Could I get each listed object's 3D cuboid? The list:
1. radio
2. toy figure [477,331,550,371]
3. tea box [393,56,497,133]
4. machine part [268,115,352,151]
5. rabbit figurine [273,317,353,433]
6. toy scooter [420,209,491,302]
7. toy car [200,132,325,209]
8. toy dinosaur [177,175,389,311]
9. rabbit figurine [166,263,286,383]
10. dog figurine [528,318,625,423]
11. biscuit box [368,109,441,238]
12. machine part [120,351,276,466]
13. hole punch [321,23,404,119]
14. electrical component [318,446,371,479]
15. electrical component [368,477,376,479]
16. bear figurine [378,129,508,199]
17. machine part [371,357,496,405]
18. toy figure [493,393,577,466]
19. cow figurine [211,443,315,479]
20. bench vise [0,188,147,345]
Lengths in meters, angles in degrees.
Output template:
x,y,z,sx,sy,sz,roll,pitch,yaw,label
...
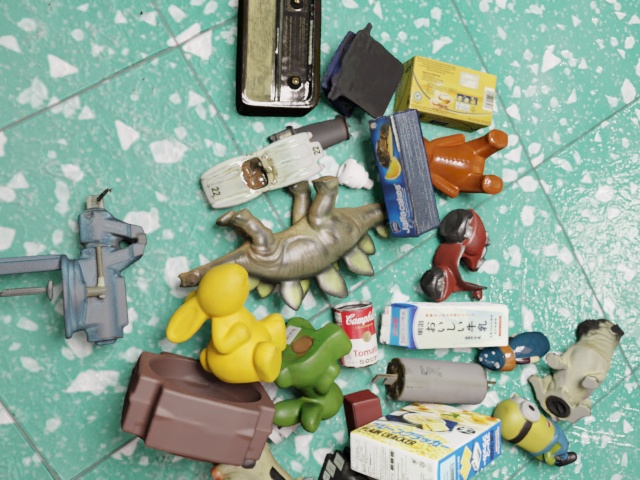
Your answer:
x,y,z,sx,sy,sz,roll,pitch,yaw,label
-0.067,-0.317,0.873,0.131,0.073,0.229,2,91,-18,radio
0.365,0.216,1.023,0.154,0.064,0.057,-13,104,-18,toy figure
0.226,-0.260,0.971,0.170,0.068,0.098,9,88,-17,tea box
-0.012,-0.170,0.913,0.139,0.039,0.084,-27,90,-14,machine part
-0.007,0.234,0.866,0.159,0.121,0.170,-57,135,-44,rabbit figurine
0.265,0.041,0.984,0.135,0.075,0.184,29,79,-25,toy scooter
-0.091,-0.110,0.861,0.202,0.056,0.073,-21,97,0,toy car
-0.002,-0.003,0.889,0.471,0.105,0.198,-22,105,-18,toy dinosaur
-0.134,0.110,0.784,0.163,0.122,0.173,-1,118,16,rabbit figurine
0.521,0.257,1.067,0.190,0.121,0.172,-23,143,-38,dog figurine
0.138,-0.106,0.877,0.063,0.059,0.202,-21,103,-34,biscuit box
-0.177,0.239,0.777,0.201,0.201,0.087,18,87,-17,machine part
0.059,-0.271,0.893,0.115,0.092,0.142,31,86,-34,hole punch
0.040,0.419,0.894,0.058,0.115,0.134,22,86,-19,electrical component
0.110,0.419,0.965,0.063,0.021,0.094,-34,101,-14,electrical component
0.209,-0.147,0.939,0.196,0.132,0.120,14,82,-23,bear figurine
0.210,0.254,0.966,0.243,0.079,0.079,10,88,-17,machine part
0.412,0.373,1.032,0.180,0.082,0.089,43,78,-16,toy figure
-0.082,0.397,0.872,0.127,0.085,0.194,-31,104,-7,cow figurine
-0.369,0.043,0.758,0.240,0.129,0.223,-4,93,-25,bench vise
